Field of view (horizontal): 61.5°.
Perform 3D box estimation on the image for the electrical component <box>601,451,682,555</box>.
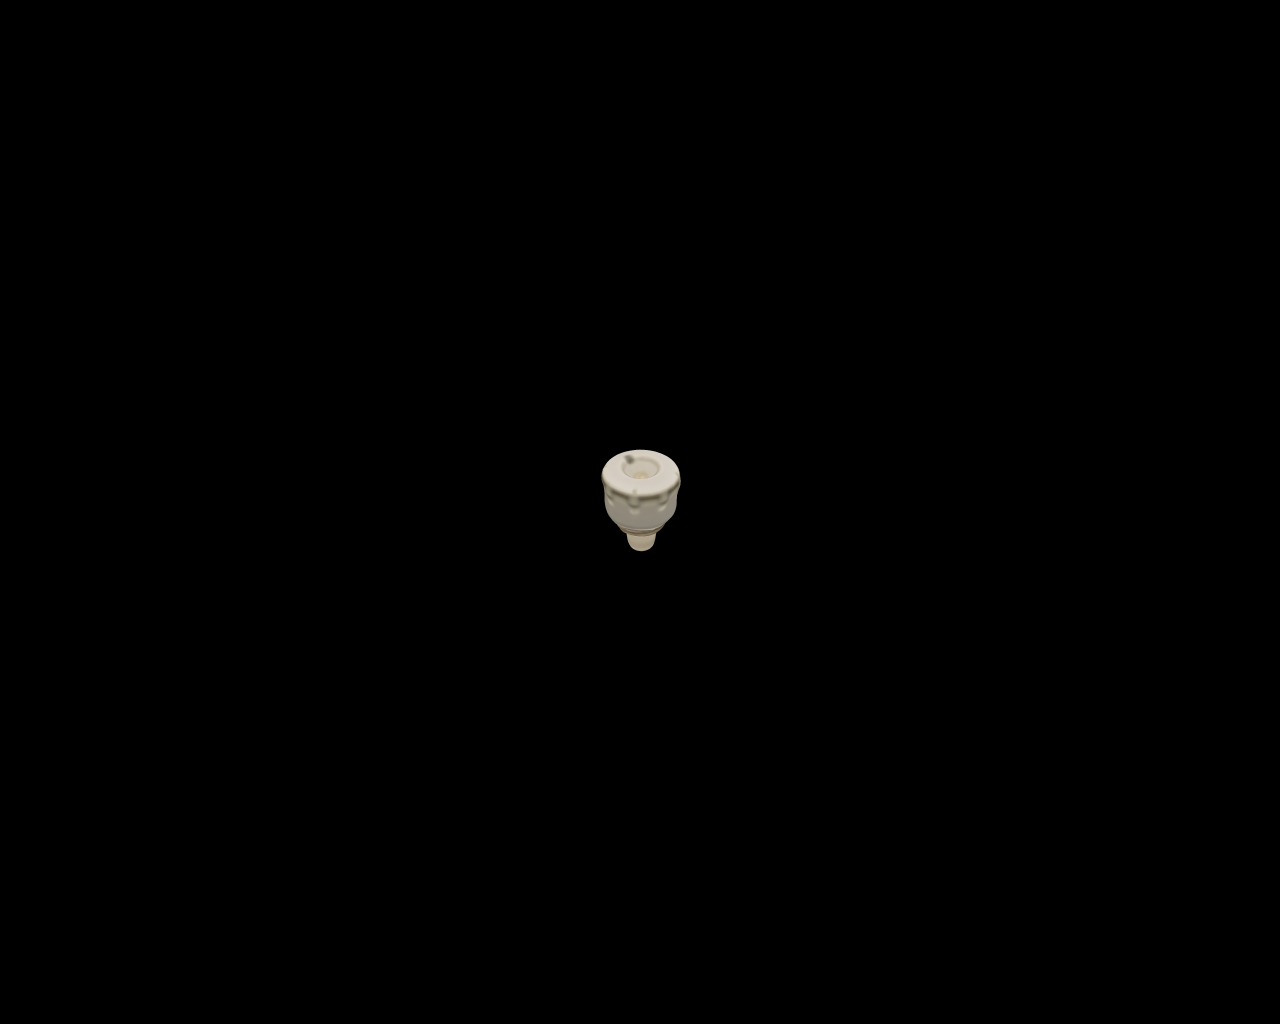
[{"bbox_3d":[0.001,-0.003,0.650,0.048,0.062,0.048,0,38,0],"label":"electrical component"}]
